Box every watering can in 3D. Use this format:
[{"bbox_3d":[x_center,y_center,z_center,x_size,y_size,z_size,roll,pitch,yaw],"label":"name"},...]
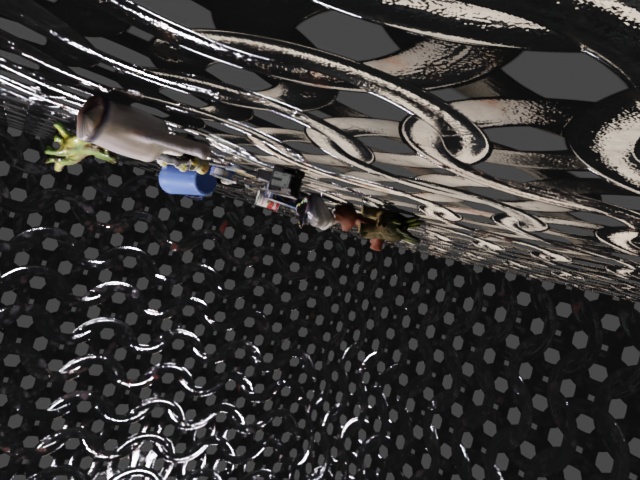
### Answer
[{"bbox_3d":[-0.378,-0.223,1.076,0.223,0.104,0.349,17,-1,-38],"label":"watering can"}]

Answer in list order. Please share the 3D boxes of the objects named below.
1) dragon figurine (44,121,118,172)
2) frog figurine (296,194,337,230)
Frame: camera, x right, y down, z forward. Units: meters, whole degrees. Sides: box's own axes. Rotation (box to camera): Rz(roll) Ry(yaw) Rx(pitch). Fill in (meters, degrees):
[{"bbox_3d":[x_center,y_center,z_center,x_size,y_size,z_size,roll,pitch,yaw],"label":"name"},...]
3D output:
[{"bbox_3d":[-0.899,-0.324,1.960,0.242,0.124,0.405,15,-20,-17],"label":"dragon figurine"},{"bbox_3d":[0.006,-0.092,1.827,0.159,0.121,0.140,11,21,-27],"label":"frog figurine"}]
